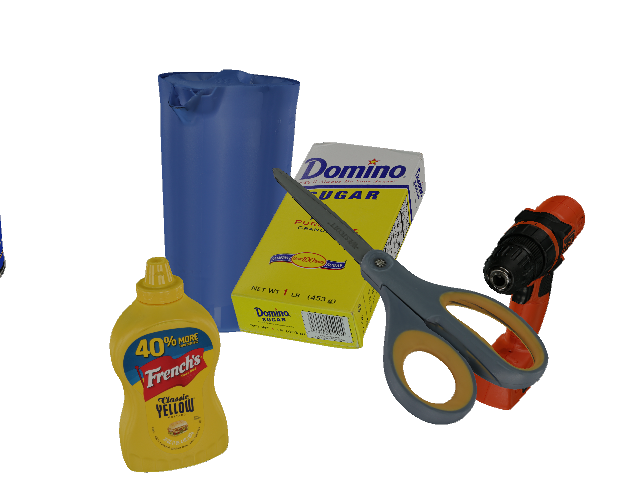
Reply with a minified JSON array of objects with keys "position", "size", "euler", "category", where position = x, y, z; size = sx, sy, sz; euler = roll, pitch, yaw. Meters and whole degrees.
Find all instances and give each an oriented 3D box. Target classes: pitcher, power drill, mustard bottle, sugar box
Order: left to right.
[{"position":[-0.135,0.106,0.942],"size":[0.096,0.192,0.058],"euler":[-8,20,-15],"category":"mustard bottle"},{"position":[-0.086,-0.043,1.034],"size":[0.149,0.243,0.145],"euler":[-1,15,-17],"category":"pitcher"},{"position":[0.011,-0.002,0.788],"size":[0.093,0.176,0.048],"euler":[8,-42,19],"category":"sugar box"},{"position":[0.187,0.063,1.003],"size":[0.057,0.188,0.184],"euler":[24,31,24],"category":"power drill"}]

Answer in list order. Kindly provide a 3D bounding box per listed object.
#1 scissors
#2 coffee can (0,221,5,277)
[{"position":[0.028,0.031,0.590],"size":[0.202,0.016,0.096],"euler":[30,52,19],"category":"scissors"},{"position":[-0.226,-0.046,0.573],"size":[0.103,0.140,0.103],"euler":[3,25,-1],"category":"coffee can"}]
